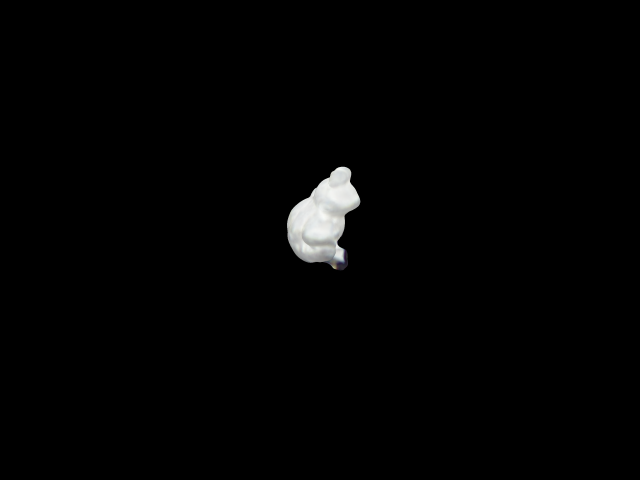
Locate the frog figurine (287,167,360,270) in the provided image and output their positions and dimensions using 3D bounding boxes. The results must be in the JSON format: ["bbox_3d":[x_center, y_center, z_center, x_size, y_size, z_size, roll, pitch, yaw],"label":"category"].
[{"bbox_3d":[0.003,-0.043,0.850,0.123,0.141,0.155,9,-42,8],"label":"frog figurine"}]
